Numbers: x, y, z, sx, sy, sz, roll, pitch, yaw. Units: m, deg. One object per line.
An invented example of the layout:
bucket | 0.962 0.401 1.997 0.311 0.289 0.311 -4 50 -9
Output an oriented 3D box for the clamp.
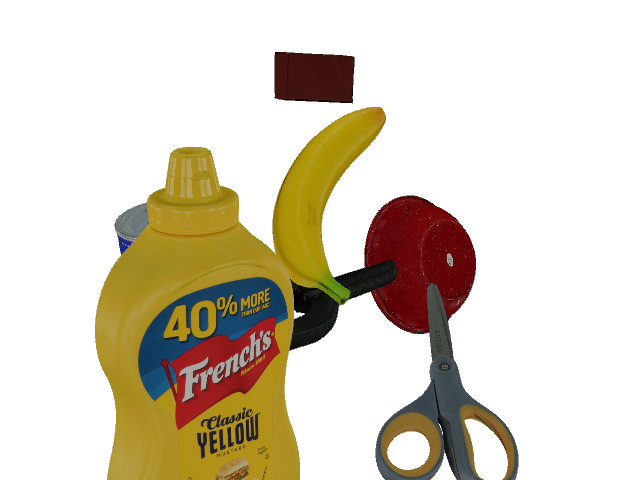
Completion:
clamp | -0.018 0.045 1.034 0.120 0.039 0.171 25 42 29

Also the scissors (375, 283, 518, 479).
scissors | 0.066 0.096 0.711 0.096 0.016 0.202 -9 36 -12

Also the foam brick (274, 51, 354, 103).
foam brick | -0.007 -0.177 1.161 0.078 0.051 0.053 0 11 -17

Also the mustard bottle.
mustard bottle | -0.056 0.051 0.499 0.096 0.192 0.058 -13 21 -33

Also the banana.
banana | 0.003 -0.035 0.827 0.069 0.197 0.037 16 -36 -4

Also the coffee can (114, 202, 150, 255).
coffee can | -0.167 0.037 1.189 0.103 0.140 0.103 -5 25 2

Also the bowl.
bowl | 0.127 0.025 1.216 0.161 0.162 0.055 0 -7 -40
